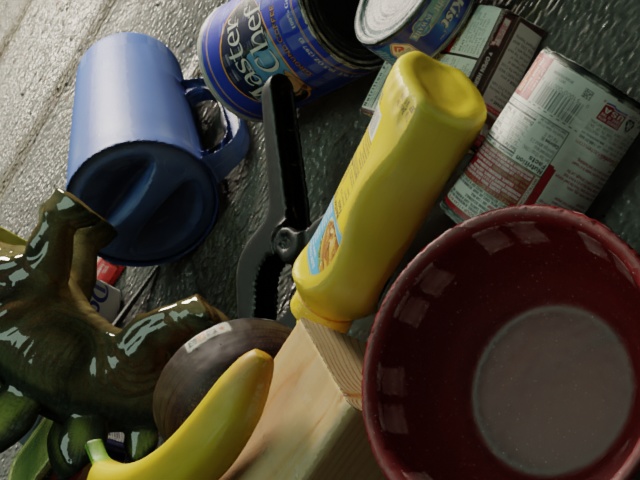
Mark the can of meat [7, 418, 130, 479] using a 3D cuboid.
[{"bbox_3d":[-0.202,0.190,0.894,0.102,0.083,0.057,-51,34,24],"label":"can of meat"}]

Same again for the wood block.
[{"bbox_3d":[-0.017,0.163,0.623,0.206,0.090,0.090,-57,31,15],"label":"wood block"}]

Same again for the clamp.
[{"bbox_3d":[-0.005,0.001,0.741,0.165,0.036,0.210,24,103,43],"label":"clamp"}]

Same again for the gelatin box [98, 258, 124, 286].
[{"bbox_3d":[-0.236,0.025,1.105,0.073,0.030,0.089,-53,33,22],"label":"gelatin box"}]

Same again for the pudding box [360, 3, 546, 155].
[{"bbox_3d":[0.083,-0.109,0.699,0.090,0.039,0.114,-64,29,2],"label":"pudding box"}]

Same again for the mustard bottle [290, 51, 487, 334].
[{"bbox_3d":[0.030,-0.011,0.635,0.096,0.058,0.192,-87,22,-61],"label":"mustard bottle"}]

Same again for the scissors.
[{"bbox_3d":[-0.210,0.116,0.988,0.201,0.016,0.096,-53,-11,-33],"label":"scissors"}]

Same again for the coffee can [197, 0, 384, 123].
[{"bbox_3d":[-0.015,-0.158,0.818,0.141,0.102,0.103,-17,56,52],"label":"coffee can"}]

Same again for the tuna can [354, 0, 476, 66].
[{"bbox_3d":[0.061,-0.155,0.691,0.086,0.033,0.086,-38,37,35],"label":"tuna can"}]

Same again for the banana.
[{"bbox_3d":[-0.090,0.126,0.624,0.198,0.037,0.069,-31,64,41],"label":"banana"}]

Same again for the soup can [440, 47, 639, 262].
[{"bbox_3d":[0.120,-0.043,0.571,0.102,0.068,0.068,-58,32,13],"label":"soup can"}]

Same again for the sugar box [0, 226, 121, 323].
[{"bbox_3d":[-0.257,0.061,0.976,0.048,0.176,0.093,-1,69,32],"label":"sugar box"}]

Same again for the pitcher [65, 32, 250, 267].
[{"bbox_3d":[-0.163,-0.101,1.001,0.243,0.149,0.145,-107,33,-51],"label":"pitcher"}]

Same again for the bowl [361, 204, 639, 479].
[{"bbox_3d":[0.100,0.067,0.517,0.162,0.055,0.162,-16,63,33],"label":"bowl"}]
